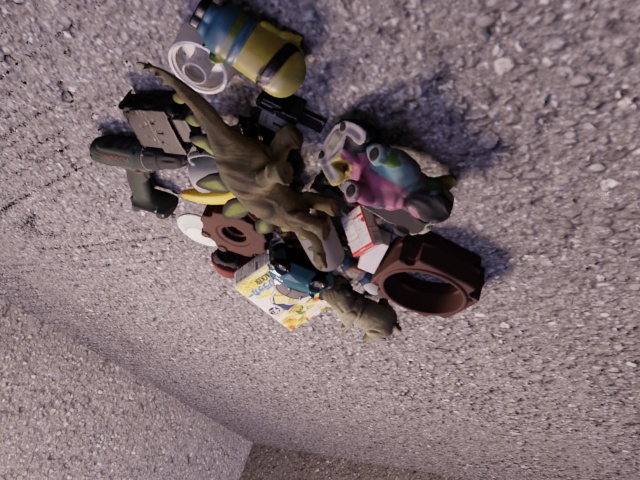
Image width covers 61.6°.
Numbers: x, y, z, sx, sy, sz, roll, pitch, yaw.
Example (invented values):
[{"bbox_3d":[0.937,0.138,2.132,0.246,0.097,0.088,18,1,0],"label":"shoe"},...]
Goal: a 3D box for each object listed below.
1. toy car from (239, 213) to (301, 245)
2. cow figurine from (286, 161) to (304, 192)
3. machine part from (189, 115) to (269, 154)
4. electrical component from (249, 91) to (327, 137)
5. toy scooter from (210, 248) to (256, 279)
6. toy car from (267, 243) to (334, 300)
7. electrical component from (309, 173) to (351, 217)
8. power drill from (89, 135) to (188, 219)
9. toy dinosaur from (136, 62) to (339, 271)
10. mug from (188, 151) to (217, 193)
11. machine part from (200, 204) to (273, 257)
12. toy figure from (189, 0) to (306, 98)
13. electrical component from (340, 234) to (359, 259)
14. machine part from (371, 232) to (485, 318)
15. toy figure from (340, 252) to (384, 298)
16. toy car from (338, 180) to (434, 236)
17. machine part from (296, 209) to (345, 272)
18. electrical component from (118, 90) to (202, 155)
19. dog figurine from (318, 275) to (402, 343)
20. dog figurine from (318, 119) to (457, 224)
[{"bbox_3d":[-0.094,-0.037,1.152,0.202,0.053,0.089,28,153,-37],"label":"toy car"},{"bbox_3d":[-0.078,-0.112,1.042,0.098,0.068,0.167,-8,140,29],"label":"cow figurine"},{"bbox_3d":[-0.164,-0.186,0.968,0.139,0.039,0.084,-9,150,0],"label":"machine part"},{"bbox_3d":[-0.053,-0.202,0.902,0.119,0.048,0.075,28,149,-8],"label":"electrical component"},{"bbox_3d":[-0.198,0.083,1.401,0.184,0.075,0.135,17,147,-3],"label":"toy scooter"},{"bbox_3d":[-0.056,0.081,1.201,0.161,0.109,0.103,19,118,-22],"label":"toy car"},{"bbox_3d":[0.023,-0.085,1.047,0.102,0.045,0.078,36,174,-20],"label":"electrical component"},{"bbox_3d":[-0.370,-0.135,1.159,0.232,0.086,0.207,15,152,12],"label":"power drill"},{"bbox_3d":[-0.116,-0.114,0.908,0.199,0.105,0.470,-9,128,34],"label":"toy dinosaur"},{"bbox_3d":[-0.197,-0.146,1.043,0.107,0.081,0.109,-7,150,21],"label":"mug"},{"bbox_3d":[-0.193,-0.027,1.246,0.179,0.056,0.179,14,147,9],"label":"machine part"},{"bbox_3d":[-0.104,-0.275,0.777,0.180,0.089,0.082,29,154,-19],"label":"toy figure"},{"bbox_3d":[0.084,0.017,1.185,0.094,0.021,0.063,21,148,0],"label":"electrical component"},{"bbox_3d":[0.226,0.081,1.142,0.201,0.087,0.201,27,147,-9],"label":"machine part"},{"bbox_3d":[0.102,0.079,1.242,0.154,0.058,0.064,33,108,-16],"label":"toy figure"},{"bbox_3d":[0.126,-0.070,0.996,0.201,0.056,0.073,29,147,-18],"label":"toy car"},{"bbox_3d":[-0.002,-0.003,1.103,0.079,0.079,0.243,9,154,19],"label":"machine part"},{"bbox_3d":[-0.289,-0.219,1.003,0.134,0.058,0.114,8,149,20],"label":"electrical component"},{"bbox_3d":[0.098,0.160,1.273,0.173,0.121,0.190,4,156,24],"label":"dog figurine"},{"bbox_3d":[0.126,-0.104,0.897,0.219,0.192,0.108,14,118,-38],"label":"dog figurine"}]
